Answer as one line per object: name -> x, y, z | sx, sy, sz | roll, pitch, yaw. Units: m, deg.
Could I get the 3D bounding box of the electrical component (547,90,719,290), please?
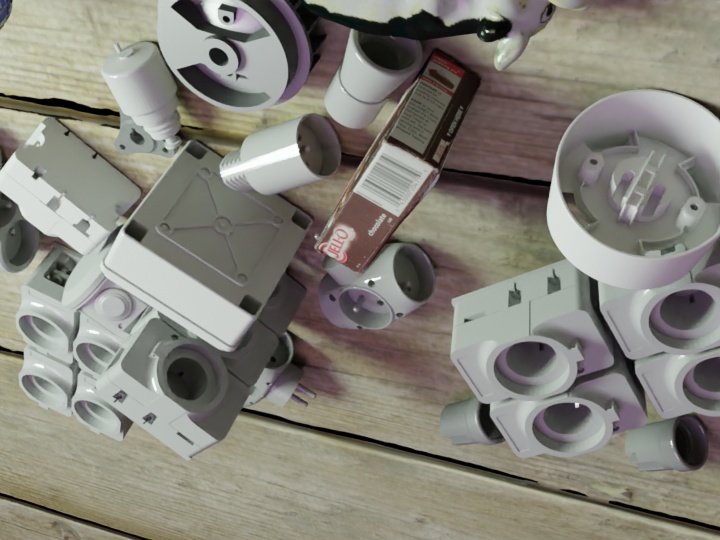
electrical component -> 0.153, -0.041, 0.587 | 0.099, 0.099, 0.064 | 21, 147, 9

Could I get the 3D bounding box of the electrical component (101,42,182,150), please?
electrical component -> -0.141, -0.115, 0.717 | 0.040, 0.040, 0.078 | 2, 135, 28

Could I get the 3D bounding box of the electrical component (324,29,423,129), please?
electrical component -> 0.004, -0.114, 0.636 | 0.044, 0.044, 0.065 | 32, 146, -5

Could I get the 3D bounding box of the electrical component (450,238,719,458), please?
electrical component -> 0.162, 0.045, 0.661 | 0.186, 0.060, 0.105 | -21, 122, 23

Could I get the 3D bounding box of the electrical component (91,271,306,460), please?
electrical component -> -0.113, 0.049, 0.793 | 0.089, 0.150, 0.062 | 40, 140, -14

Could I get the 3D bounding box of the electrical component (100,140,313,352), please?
electrical component -> -0.105, -0.017, 0.750 | 0.109, 0.108, 0.056 | 33, 138, -7

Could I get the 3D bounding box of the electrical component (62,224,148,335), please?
electrical component -> -0.195, 0.007, 0.853 | 0.051, 0.080, 0.080 | 40, 140, -22

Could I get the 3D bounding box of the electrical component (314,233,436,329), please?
electrical component -> 0.000, 0.000, 0.759 | 0.077, 0.044, 0.079 | -20, 121, 43

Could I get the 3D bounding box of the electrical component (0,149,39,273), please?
electrical component -> -0.321, -0.059, 0.873 | 0.074, 0.052, 0.138 | 10, 138, 21

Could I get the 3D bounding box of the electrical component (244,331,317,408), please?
electrical component -> -0.074, 0.089, 0.899 | 0.079, 0.043, 0.077 | 33, 141, -6

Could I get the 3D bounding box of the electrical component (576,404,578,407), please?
electrical component -> 0.142, 0.103, 0.798 | 0.061, 0.035, 0.035 | -18, 123, 39

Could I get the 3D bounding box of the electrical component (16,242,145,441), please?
electrical component -> -0.245, 0.073, 0.968 | 0.105, 0.060, 0.186 | 25, 141, 4

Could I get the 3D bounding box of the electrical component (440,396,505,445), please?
electrical component -> 0.090, 0.118, 0.841 | 0.040, 0.040, 0.046 | 45, 144, -20

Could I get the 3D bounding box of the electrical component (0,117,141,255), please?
electrical component -> -0.223, -0.061, 0.816 | 0.089, 0.050, 0.056 | 40, 139, -15

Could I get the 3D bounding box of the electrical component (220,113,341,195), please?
electrical component -> -0.057, -0.073, 0.713 | 0.081, 0.043, 0.043 | -12, 126, 39

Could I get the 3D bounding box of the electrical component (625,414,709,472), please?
electrical component -> 0.220, 0.126, 0.775 | 0.040, 0.040, 0.046 | 43, 145, -18
